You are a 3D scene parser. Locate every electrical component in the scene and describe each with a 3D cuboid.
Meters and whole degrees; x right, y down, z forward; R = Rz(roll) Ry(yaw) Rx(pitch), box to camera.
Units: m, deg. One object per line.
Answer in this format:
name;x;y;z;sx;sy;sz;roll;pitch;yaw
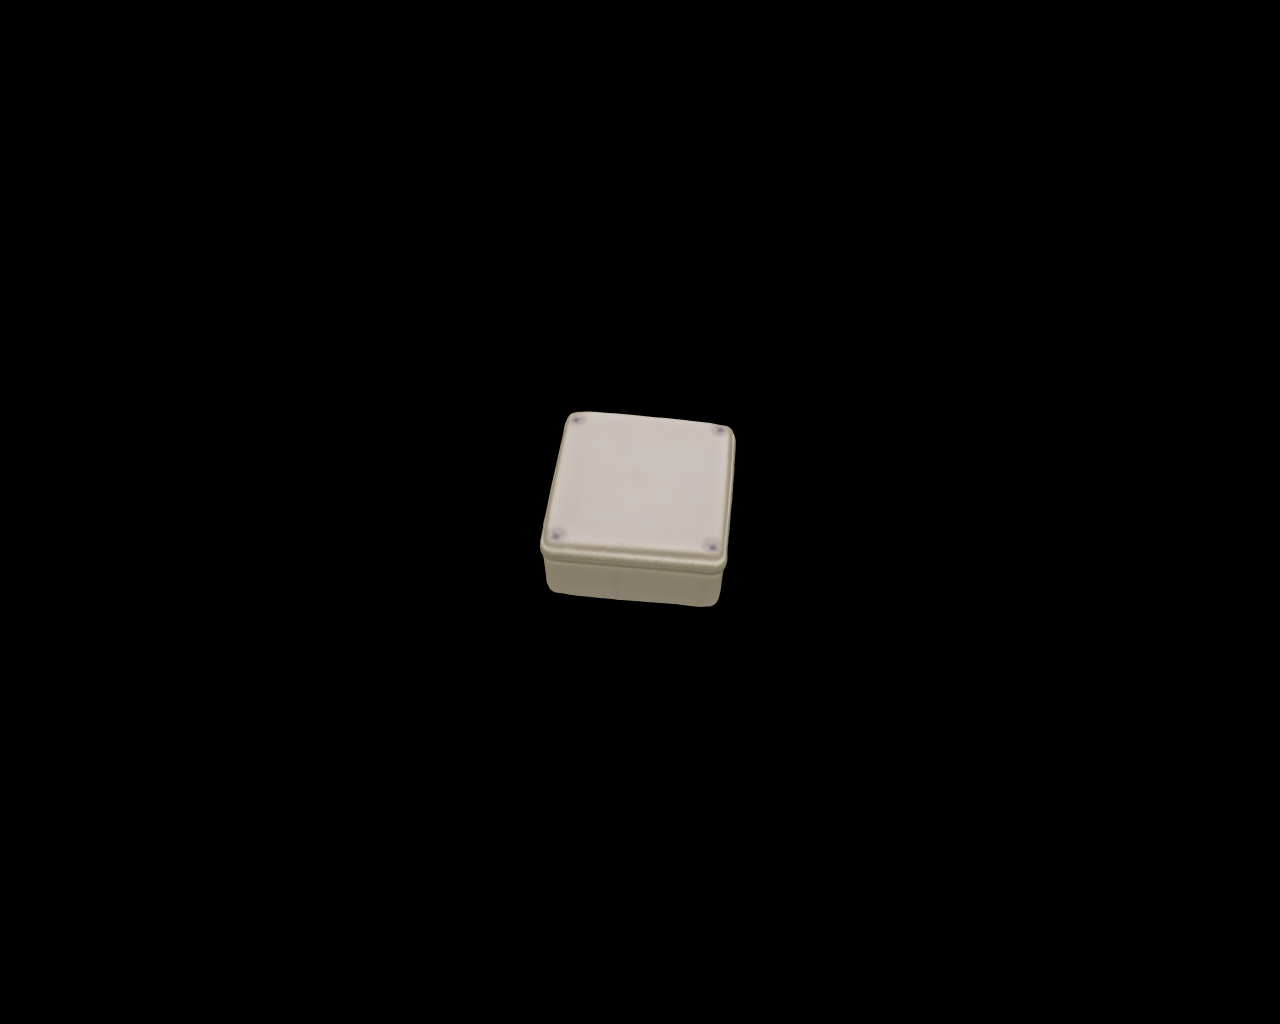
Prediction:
electrical component;0.001;-0.003;0.650;0.109;0.109;0.056;5;-37;4
